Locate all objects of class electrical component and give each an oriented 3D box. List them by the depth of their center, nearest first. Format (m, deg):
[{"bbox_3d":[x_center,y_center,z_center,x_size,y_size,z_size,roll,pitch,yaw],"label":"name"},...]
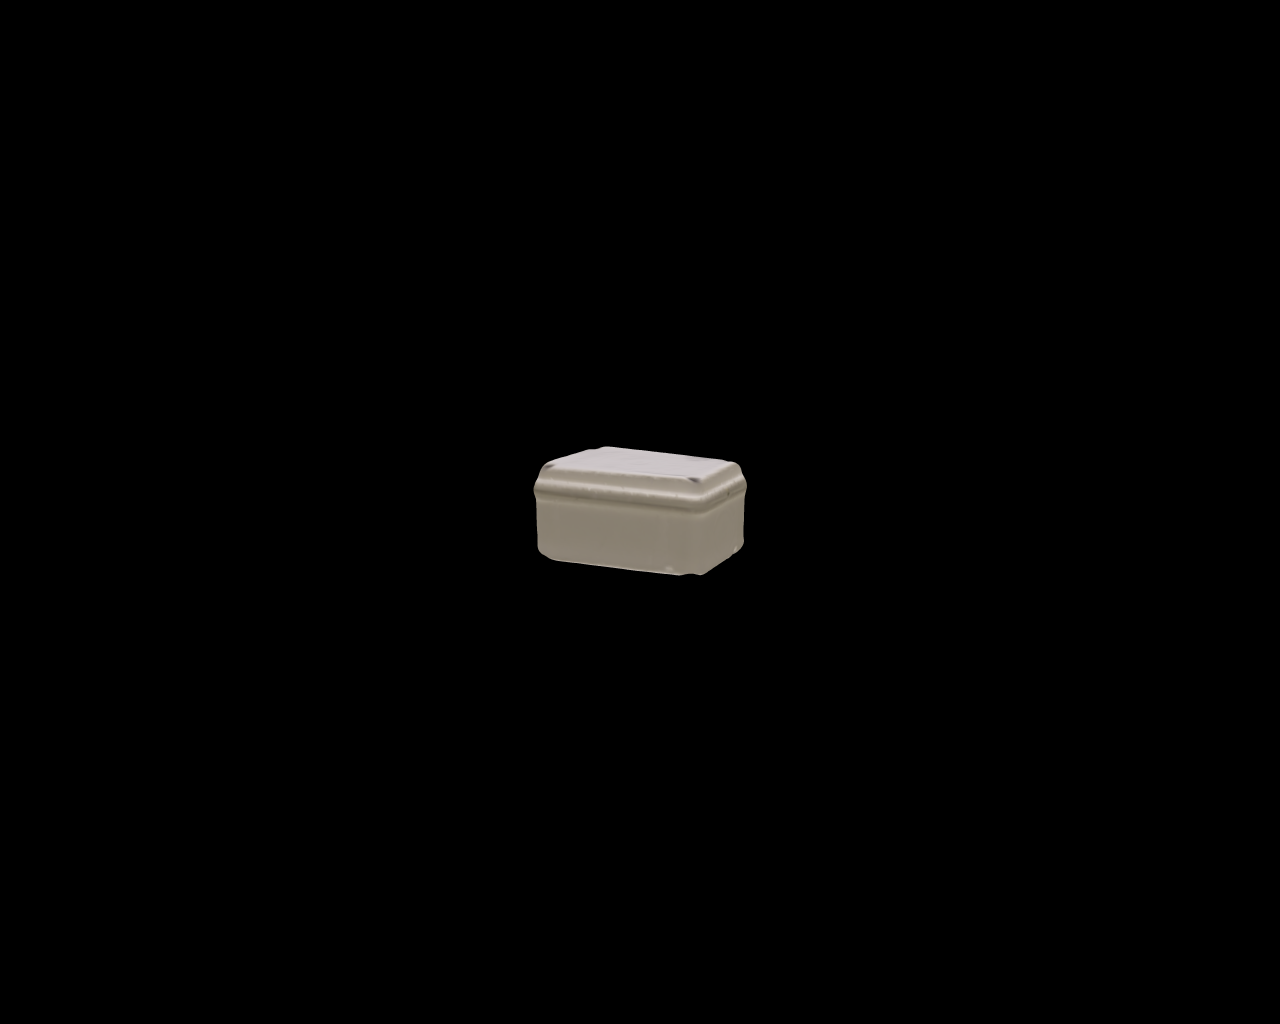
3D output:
[{"bbox_3d":[0.001,-0.003,0.650,0.113,0.057,0.078,7,16,26],"label":"electrical component"}]
